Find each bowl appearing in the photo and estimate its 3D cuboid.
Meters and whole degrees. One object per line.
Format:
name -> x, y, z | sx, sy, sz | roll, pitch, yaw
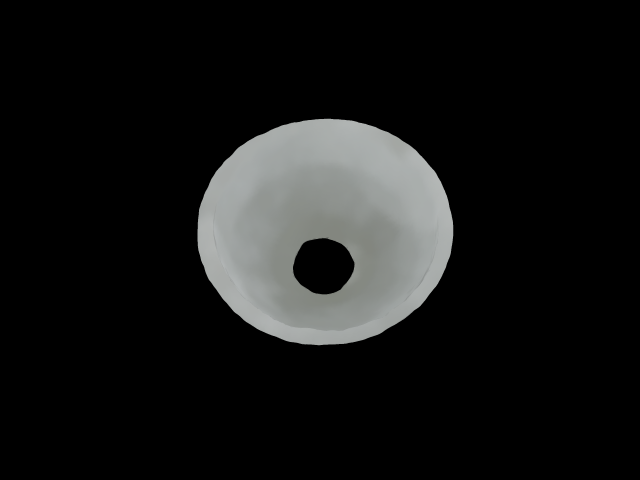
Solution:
bowl -> 0.004, 0.001, 0.400 | 0.167, 0.075, 0.167 | 0, 62, 0
